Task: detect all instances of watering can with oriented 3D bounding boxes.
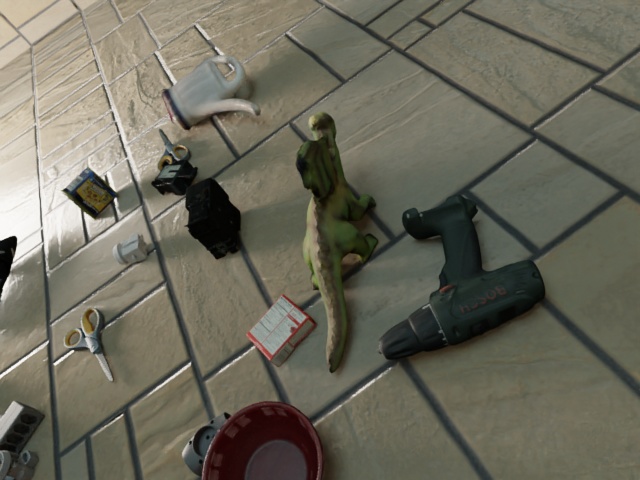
[{"bbox_3d":[-0.274,-0.351,1.270,0.224,0.102,0.355,-33,45,3],"label":"watering can"}]

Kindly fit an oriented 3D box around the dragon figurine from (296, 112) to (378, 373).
[{"bbox_3d":[0.002,-0.039,0.775,0.122,0.237,0.421,-12,48,16],"label":"dragon figurine"}]
